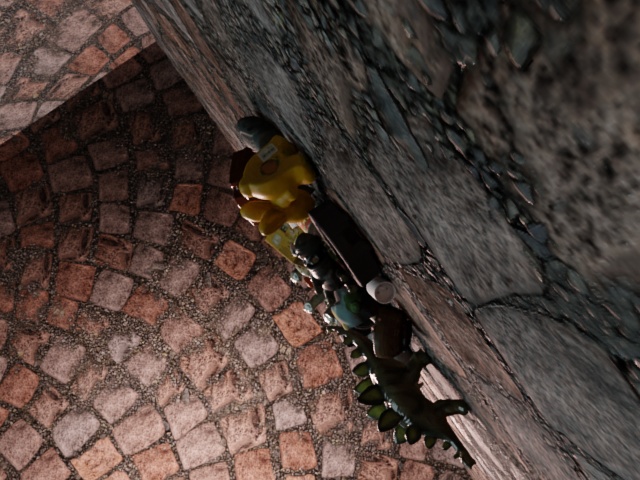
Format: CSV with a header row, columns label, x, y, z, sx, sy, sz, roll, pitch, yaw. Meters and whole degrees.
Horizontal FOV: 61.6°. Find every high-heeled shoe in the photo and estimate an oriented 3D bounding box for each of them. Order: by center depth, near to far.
label,x,y,z,sx,sy,sz,roll,pitch,yaw
high-heeled shoe,0.076,0.243,1.509,0.145,0.086,0.248,39,167,42

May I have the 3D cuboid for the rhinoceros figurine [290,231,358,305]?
label,x,y,z,sx,sy,sz,roll,pitch,yaw
rhinoceros figurine,0.008,0.052,1.072,0.190,0.073,0.112,52,-169,-53

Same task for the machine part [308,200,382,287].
label,x,y,z,sx,sy,sz,roll,pitch,yaw
machine part,0.048,0.005,1.023,0.179,0.056,0.179,54,177,4

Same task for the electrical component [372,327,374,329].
label,x,y,z,sx,sy,sz,roll,pitch,yaw
electrical component,0.171,0.228,1.445,0.114,0.058,0.134,58,174,-19

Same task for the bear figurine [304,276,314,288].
label,x,y,z,sx,sy,sz,roll,pitch,yaw
bear figurine,-0.032,0.041,1.743,0.196,0.132,0.120,47,-164,13

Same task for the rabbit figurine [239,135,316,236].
label,x,y,z,sx,sy,sz,roll,pitch,yaw
rabbit figurine,-0.068,-0.082,1.016,0.122,0.162,0.173,38,173,34

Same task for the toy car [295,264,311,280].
label,x,y,z,sx,sy,sz,roll,pitch,yaw
toy car,0.020,0.076,1.444,0.201,0.056,0.074,7,-153,-42

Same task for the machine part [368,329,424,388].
label,x,y,z,sx,sy,sz,roll,pitch,yaw
machine part,0.214,0.319,1.539,0.243,0.079,0.079,55,176,12

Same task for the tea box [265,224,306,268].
label,x,y,z,sx,sy,sz,roll,pitch,yaw
tea box,-0.060,-0.004,1.347,0.068,0.098,0.170,22,-171,-36

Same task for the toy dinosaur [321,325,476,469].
label,x,y,z,sx,sy,sz,roll,pitch,yaw
toy dinosaur,0.183,0.342,1.262,0.472,0.198,0.105,49,171,35

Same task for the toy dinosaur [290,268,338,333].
label,x,y,z,sx,sy,sz,roll,pitch,yaw
toy dinosaur,0.024,0.103,1.579,0.131,0.192,0.404,-2,111,42

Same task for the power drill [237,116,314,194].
label,x,y,z,sx,sy,sz,roll,pitch,yaw
power drill,-0.102,-0.176,1.171,0.207,0.086,0.232,64,170,-19

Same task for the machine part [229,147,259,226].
label,x,y,z,sx,sy,sz,roll,pitch,yaw
machine part,-0.190,-0.160,1.599,0.201,0.087,0.201,56,-155,-47

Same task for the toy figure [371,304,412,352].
label,x,y,z,sx,sy,sz,roll,pitch,yaw
toy figure,0.160,0.196,1.249,0.155,0.064,0.057,51,164,48

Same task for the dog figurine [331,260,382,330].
label,x,y,z,sx,sy,sz,roll,pitch,yaw
dog figurine,0.049,0.079,1.212,0.219,0.108,0.191,58,-168,3
